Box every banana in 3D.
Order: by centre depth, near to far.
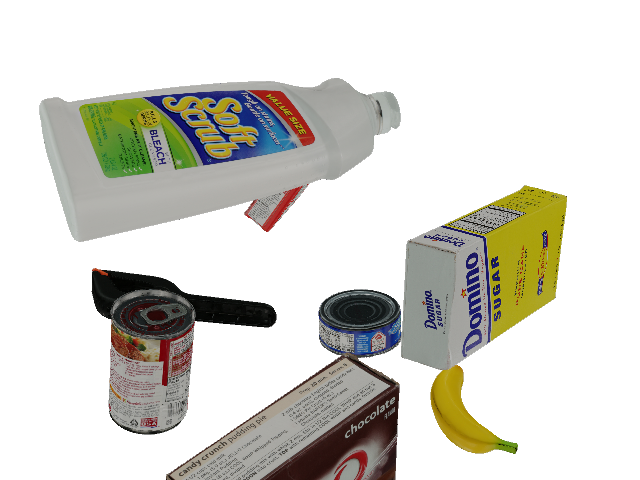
[{"bbox_3d":[0.167,0.204,1.278,0.069,0.037,0.198,10,20,-17],"label":"banana"}]

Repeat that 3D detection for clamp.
[{"bbox_3d":[-0.174,0.073,1.114,0.210,0.036,0.164,16,20,29],"label":"clamp"}]

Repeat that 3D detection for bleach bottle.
[{"bbox_3d":[-0.065,-0.075,0.767,0.250,0.102,0.068,-14,-28,-16],"label":"bleach bottle"}]

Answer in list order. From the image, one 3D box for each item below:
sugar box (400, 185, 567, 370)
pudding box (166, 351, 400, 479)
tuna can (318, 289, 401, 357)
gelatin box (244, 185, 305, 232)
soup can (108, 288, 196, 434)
[{"bbox_3d":[0.127,0.024,0.805,0.048,0.093,0.175,15,24,32],"label":"sugar box"},{"bbox_3d":[-0.014,0.116,0.487,0.039,0.090,0.113,30,47,34],"label":"pudding box"},{"bbox_3d":[0.040,0.084,1.095,0.086,0.034,0.086,-2,26,1],"label":"tuna can"},{"bbox_3d":[-0.025,-0.058,0.962,0.073,0.030,0.089,-51,1,37],"label":"gelatin box"},{"bbox_3d":[-0.140,0.101,0.883,0.068,0.102,0.068,6,30,-4],"label":"soup can"}]
